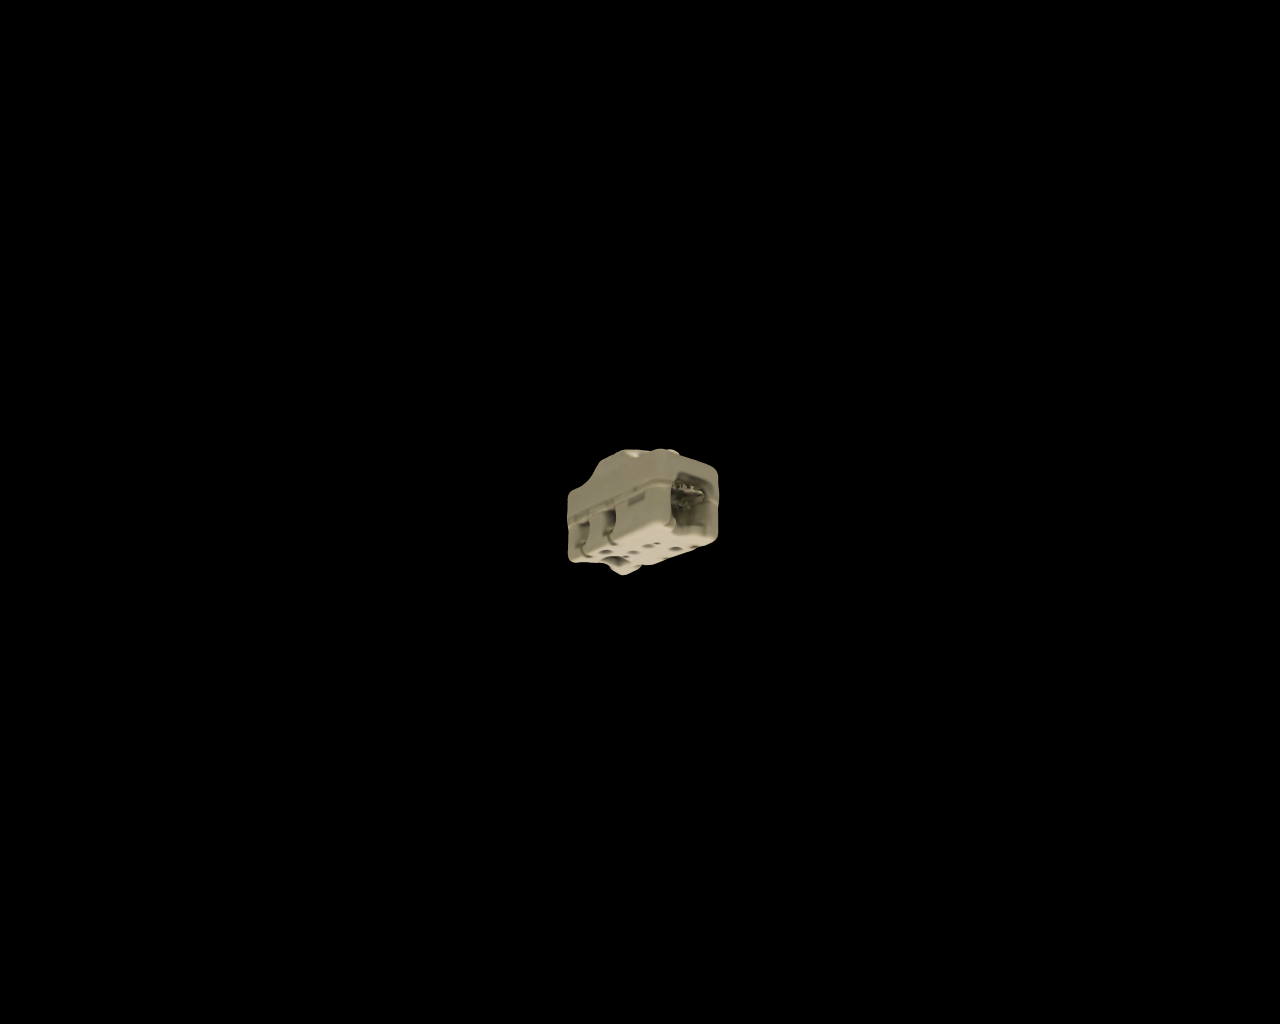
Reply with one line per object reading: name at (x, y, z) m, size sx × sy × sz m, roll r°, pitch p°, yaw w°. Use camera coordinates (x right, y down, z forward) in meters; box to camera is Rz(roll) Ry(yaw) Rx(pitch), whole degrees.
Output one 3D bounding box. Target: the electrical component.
electrical component at (0.001, -0.003, 0.650) m, size 0.050 × 0.056 × 0.089 m, roll 17°, pitch -27°, yaw -37°
